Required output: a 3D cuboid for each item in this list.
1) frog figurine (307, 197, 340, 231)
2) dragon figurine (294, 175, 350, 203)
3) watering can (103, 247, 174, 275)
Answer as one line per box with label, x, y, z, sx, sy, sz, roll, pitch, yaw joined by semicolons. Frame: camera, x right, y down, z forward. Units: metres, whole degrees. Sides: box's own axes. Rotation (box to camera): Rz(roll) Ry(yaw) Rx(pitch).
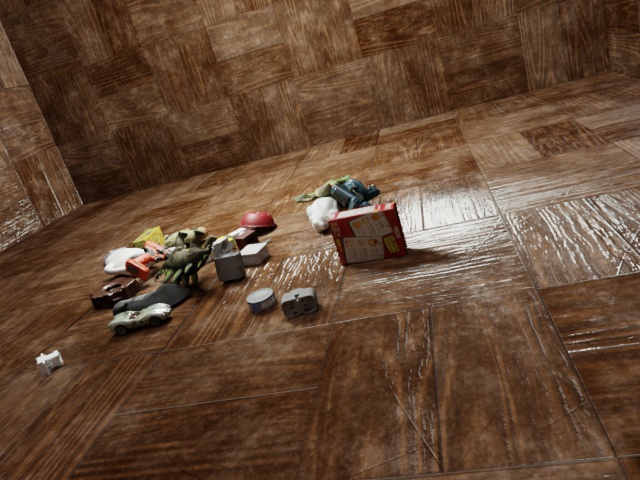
frog figurine;0.006;-0.101;2.011;0.138;0.121;0.161;16;21;25
dragon figurine;0.003;-0.201;2.220;0.243;0.122;0.409;-9;0;-17
watering can;-0.759;0.079;2.177;0.224;0.103;0.351;4;18;37
